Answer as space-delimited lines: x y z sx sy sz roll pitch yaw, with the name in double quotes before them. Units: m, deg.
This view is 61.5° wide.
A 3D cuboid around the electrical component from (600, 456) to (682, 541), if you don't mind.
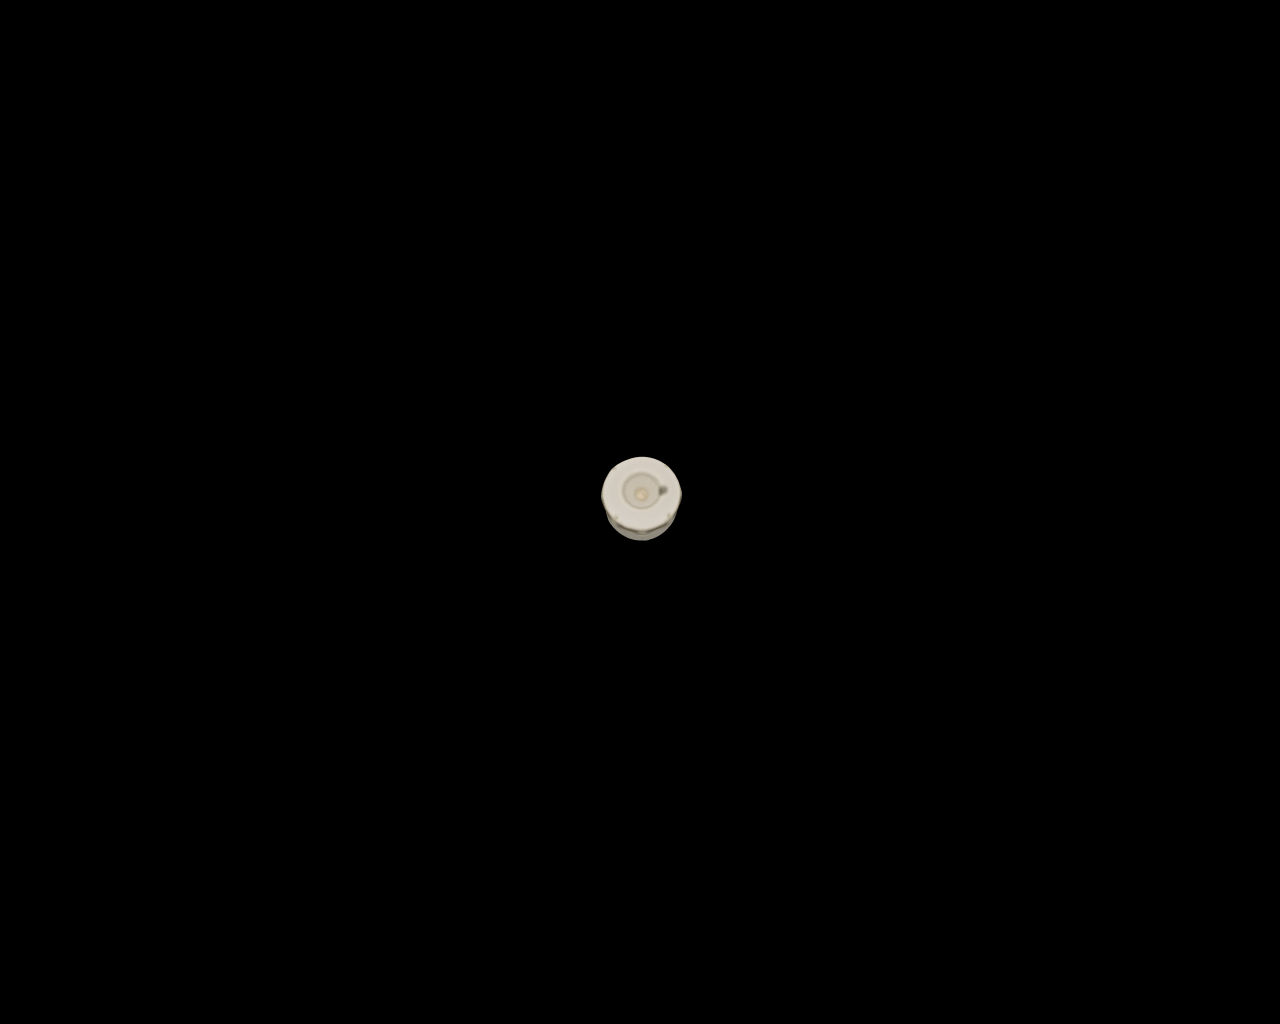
"electrical component" 0.001 -0.003 0.650 0.048 0.048 0.062 0 -19 0
